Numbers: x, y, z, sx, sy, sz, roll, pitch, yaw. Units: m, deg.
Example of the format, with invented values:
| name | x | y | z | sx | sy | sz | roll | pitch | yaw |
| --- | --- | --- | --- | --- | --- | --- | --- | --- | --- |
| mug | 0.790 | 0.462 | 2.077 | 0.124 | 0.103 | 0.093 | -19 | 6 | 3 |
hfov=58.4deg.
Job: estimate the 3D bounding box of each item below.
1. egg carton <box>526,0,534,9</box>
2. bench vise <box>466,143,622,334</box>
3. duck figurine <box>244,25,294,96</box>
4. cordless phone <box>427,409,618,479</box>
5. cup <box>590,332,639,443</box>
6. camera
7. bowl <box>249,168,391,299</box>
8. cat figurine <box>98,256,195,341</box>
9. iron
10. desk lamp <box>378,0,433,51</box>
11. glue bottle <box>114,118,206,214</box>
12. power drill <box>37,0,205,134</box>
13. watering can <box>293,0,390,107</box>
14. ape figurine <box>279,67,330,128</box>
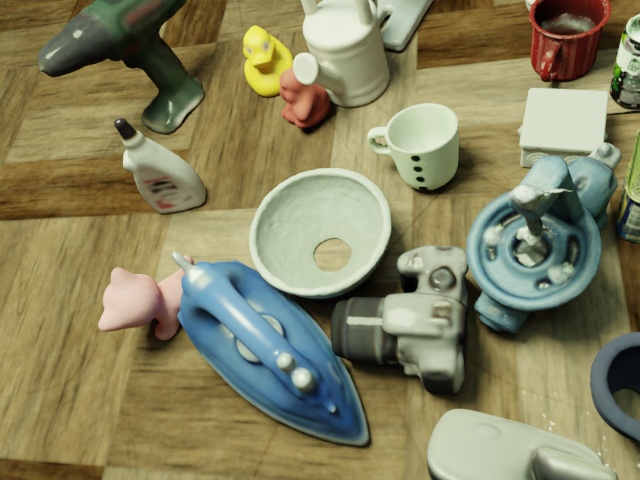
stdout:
| name | x | y | z | sx | sy | sz | roll | pitch | yaw |
| --- | --- | --- | --- | --- | --- | --- | --- | --- | --- |
| egg carton | 0.324 | -0.381 | 0.803 | 0.107 | 0.069 | 0.150 | -15 | 58 | 7 |
| bench vise | 0.212 | -0.032 | 0.545 | 0.121 | 0.220 | 0.207 | 16 | 66 | 24 |
| duck figurine | -0.084 | -0.278 | 0.850 | 0.077 | 0.086 | 0.104 | -12 | 58 | 9 |
| cordless phone | 0.158 | 0.177 | 0.461 | 0.147 | 0.185 | 0.094 | 9 | 64 | 21 |
| cup | 0.280 | 0.150 | 0.496 | 0.091 | 0.095 | 0.118 | -2 | 60 | 15 |
| camera | 0.083 | 0.075 | 0.591 | 0.136 | 0.101 | 0.143 | 0 | 61 | 16 |
| bowl | 0.006 | 0.002 | 0.670 | 0.167 | 0.075 | 0.167 | -7 | 59 | 12 |
| cat figurine | -0.192 | 0.062 | 0.666 | 0.128 | 0.118 | 0.067 | -32 | 57 | -4 |
| iron | -0.055 | 0.106 | 0.588 | 0.257 | 0.142 | 0.119 | 36 | 76 | 30 |
| desk lamp | 0.104 | -0.419 | 0.801 | 0.117 | 0.214 | 0.203 | 18 | 68 | 25 |
| glue bottle | -0.213 | -0.096 | 0.730 | 0.078 | 0.173 | 0.037 | -15 | 58 | 8 |
| power drill | -0.257 | -0.254 | 0.812 | 0.075 | 0.209 | 0.230 | 25 | 70 | 27 |
| watering can | 0.027 | -0.270 | 0.749 | 0.100 | 0.194 | 0.173 | 0 | 61 | 16 |
| ape figurine | -0.029 | -0.200 | 0.786 | 0.076 | 0.092 | 0.078 | -10 | 59 | 10 |
